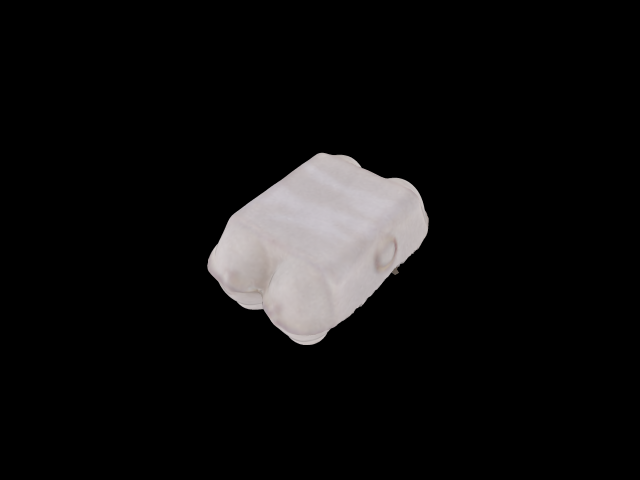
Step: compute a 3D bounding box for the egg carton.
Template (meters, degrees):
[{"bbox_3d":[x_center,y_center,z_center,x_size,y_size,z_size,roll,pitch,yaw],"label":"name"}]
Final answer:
[{"bbox_3d":[0.004,0.001,0.400,0.107,0.069,0.150,27,49,26],"label":"egg carton"}]
